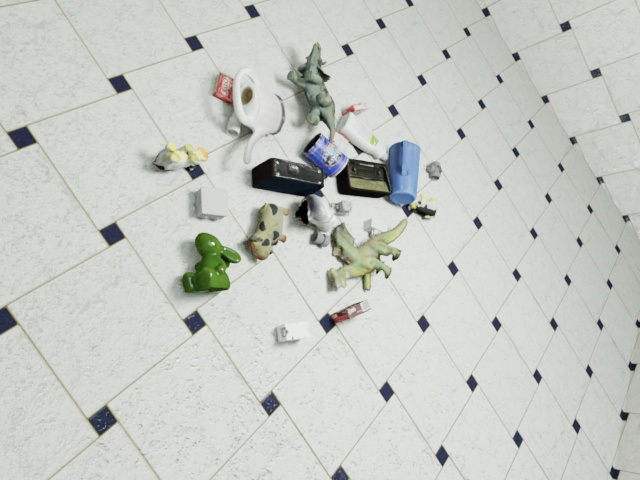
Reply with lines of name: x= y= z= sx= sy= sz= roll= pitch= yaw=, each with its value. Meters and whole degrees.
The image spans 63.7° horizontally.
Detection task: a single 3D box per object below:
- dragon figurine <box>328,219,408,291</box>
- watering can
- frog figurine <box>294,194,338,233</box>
dragon figurine: x=0.157 y=0.023 z=1.868 sx=0.241 sy=0.120 sz=0.418 roll=35 pitch=59 yaw=-11
watering can: x=-0.209 y=-0.405 z=1.729 sx=0.224 sy=0.103 sz=0.351 roll=8 pitch=72 yaw=-56
frog figurine: x=0.005 y=-0.090 z=1.779 sx=0.159 sy=0.137 sz=0.123 roll=10 pitch=84 yaw=-34
